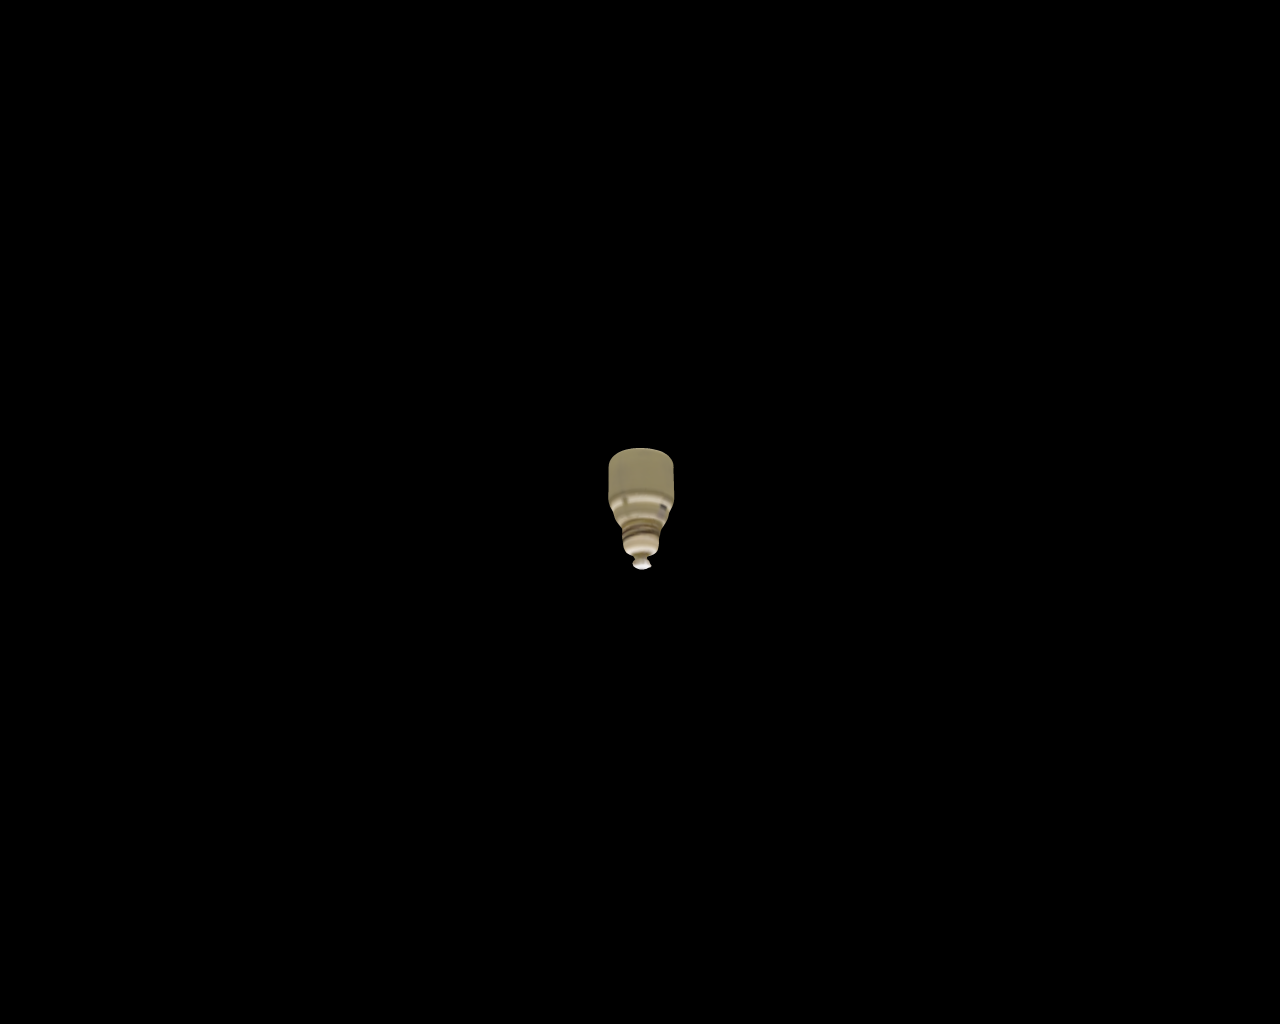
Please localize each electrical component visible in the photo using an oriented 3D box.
[{"bbox_3d":[0.001,-0.003,0.650,0.040,0.078,0.040,0,-22,0],"label":"electrical component"}]
